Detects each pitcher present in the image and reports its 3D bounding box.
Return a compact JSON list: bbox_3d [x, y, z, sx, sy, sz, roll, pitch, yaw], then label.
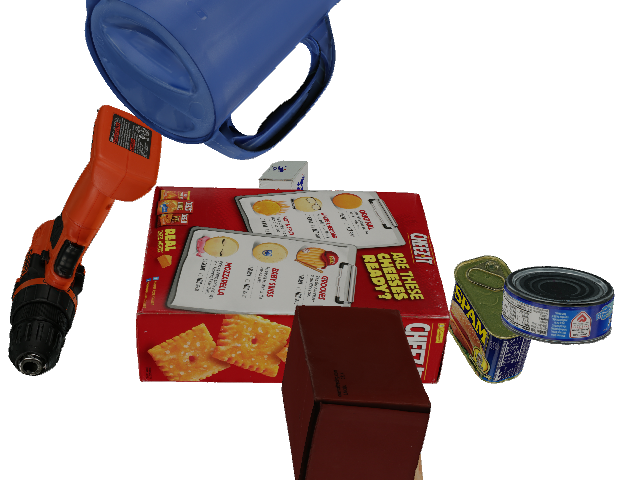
[{"bbox_3d":[-0.055,-0.190,0.861,0.145,0.149,0.242,26,57,29],"label":"pitcher"}]

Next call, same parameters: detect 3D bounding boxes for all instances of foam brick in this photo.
[{"bbox_3d":[0.014,0.071,0.485,0.053,0.051,0.078,5,28,-9],"label":"foam brick"}]

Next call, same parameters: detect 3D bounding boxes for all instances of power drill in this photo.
[{"bbox_3d":[-0.196,-0.003,0.867,0.057,0.188,0.184,25,28,-23],"label":"power drill"}]

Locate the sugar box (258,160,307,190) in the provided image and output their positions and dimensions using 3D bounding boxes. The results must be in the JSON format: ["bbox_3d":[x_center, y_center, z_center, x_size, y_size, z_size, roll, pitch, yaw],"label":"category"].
[{"bbox_3d":[-0.041,0.004,1.216,0.048,0.176,0.093,1,17,10],"label":"sugar box"}]

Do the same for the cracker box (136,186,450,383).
[{"bbox_3d":[-0.024,0.032,0.798,0.213,0.072,0.164,2,35,-5],"label":"cracker box"}]

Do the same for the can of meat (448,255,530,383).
[{"bbox_3d":[0.170,0.081,1.071,0.057,0.102,0.084,-15,-40,-16],"label":"can of meat"}]

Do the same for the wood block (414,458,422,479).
[{"bbox_3d":[0.033,0.176,0.959,0.090,0.206,0.091,-11,18,-15],"label":"wood block"}]

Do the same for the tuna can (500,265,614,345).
[{"bbox_3d":[0.185,0.049,0.835,0.086,0.034,0.086,1,19,-1],"label":"tuna can"}]
